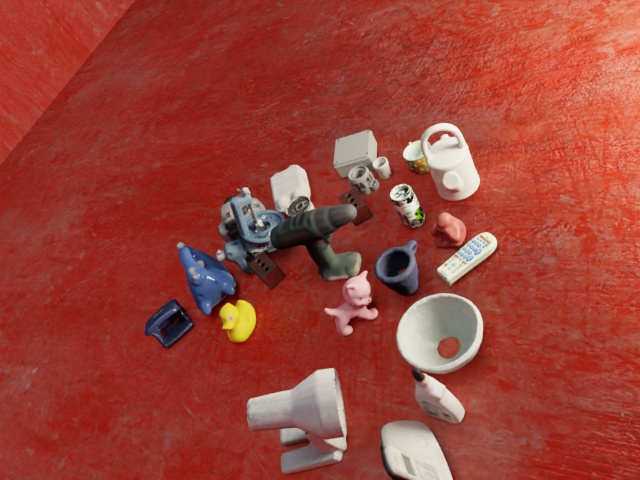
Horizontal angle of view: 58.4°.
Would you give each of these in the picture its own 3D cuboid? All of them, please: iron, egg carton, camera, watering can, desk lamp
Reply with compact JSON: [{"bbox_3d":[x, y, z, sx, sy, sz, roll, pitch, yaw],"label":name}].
[{"bbox_3d":[-0.325,0.073,1.503,0.119,0.142,0.257,-40,43,-4],"label":"iron"},{"bbox_3d":[-0.080,-0.140,1.587,0.107,0.070,0.150,-26,44,10],"label":"egg carton"},{"bbox_3d":[-0.221,-0.077,1.598,0.143,0.101,0.136,-29,44,8],"label":"camera"},{"bbox_3d":[0.293,-0.182,1.299,0.101,0.195,0.172,-32,43,4],"label":"watering can"},{"bbox_3d":[-0.025,0.332,1.041,0.203,0.214,0.118,-21,45,15],"label":"desk lamp"}]

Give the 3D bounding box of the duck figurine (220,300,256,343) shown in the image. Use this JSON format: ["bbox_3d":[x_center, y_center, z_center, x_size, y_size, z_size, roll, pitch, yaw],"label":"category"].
[{"bbox_3d":[-0.205,0.184,1.374,0.077,0.086,0.104,-9,50,26],"label":"duck figurine"}]

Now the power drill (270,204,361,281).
[{"bbox_3d":[0.012,0.005,1.303,0.229,0.209,0.075,-10,49,25],"label":"power drill"}]

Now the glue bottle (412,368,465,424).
[{"bbox_3d":[0.193,0.264,0.993,0.077,0.174,0.037,10,60,37],"label":"glue bottle"}]

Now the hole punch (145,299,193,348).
[{"bbox_3d":[-0.401,0.206,1.473,0.109,0.091,0.100,-42,44,-6],"label":"hole punch"}]

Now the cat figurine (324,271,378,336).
[{"bbox_3d":[0.066,0.130,1.228,0.128,0.118,0.067,-35,43,1],"label":"cat figurine"}]

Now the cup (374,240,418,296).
[{"bbox_3d":[0.180,0.066,1.229,0.091,0.095,0.118,23,68,42],"label":"cup"}]

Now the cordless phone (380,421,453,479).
[{"bbox_3d":[0.140,0.351,0.942,0.094,0.186,0.147,-30,44,6],"label":"cordless phone"}]

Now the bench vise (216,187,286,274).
[{"bbox_3d":[-0.178,-0.019,1.434,0.207,0.220,0.121,-45,44,-10],"label":"bench vise"}]

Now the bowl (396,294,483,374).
[{"bbox_3d":[0.236,0.191,1.101,0.167,0.075,0.167,-17,46,19],"label":"bowl"}]

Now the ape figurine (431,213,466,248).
[{"bbox_3d":[0.278,-0.025,1.249,0.076,0.092,0.077,-35,43,1],"label":"ape figurine"}]
